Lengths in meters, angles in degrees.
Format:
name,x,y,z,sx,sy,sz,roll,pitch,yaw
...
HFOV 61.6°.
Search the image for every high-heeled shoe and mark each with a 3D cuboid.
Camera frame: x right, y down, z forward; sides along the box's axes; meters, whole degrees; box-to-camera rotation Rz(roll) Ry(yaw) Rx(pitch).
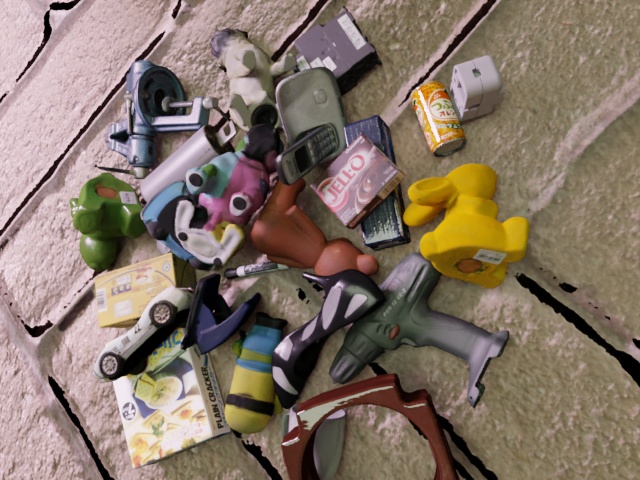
name,x,y,z,sx,sy,sz,roll,pitch,yaw
high-heeled shoe,0.014,0.155,0.775,0.145,0.086,0.248,19,107,35

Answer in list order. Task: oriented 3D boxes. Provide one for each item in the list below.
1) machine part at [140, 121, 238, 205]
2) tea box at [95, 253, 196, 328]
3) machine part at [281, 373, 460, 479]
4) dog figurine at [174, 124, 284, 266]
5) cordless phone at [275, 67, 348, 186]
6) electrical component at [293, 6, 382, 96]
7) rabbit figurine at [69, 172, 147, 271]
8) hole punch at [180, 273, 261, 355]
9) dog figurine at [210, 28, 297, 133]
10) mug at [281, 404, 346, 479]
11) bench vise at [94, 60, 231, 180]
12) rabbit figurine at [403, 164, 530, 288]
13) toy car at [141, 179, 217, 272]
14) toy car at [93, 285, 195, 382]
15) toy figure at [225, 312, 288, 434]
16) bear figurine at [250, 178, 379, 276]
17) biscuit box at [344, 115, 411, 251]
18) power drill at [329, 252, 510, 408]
name,x,y,z,sx,sy,sz,roll,pitch,yaw
machine part,-0.233,-0.122,0.943,0.243,0.079,0.079,-34,69,21
tea box,-0.306,0.092,0.948,0.170,0.068,0.098,-14,75,17
machine part,0.067,0.286,0.687,0.201,0.087,0.201,-20,83,7
dog figurine,-0.127,-0.083,0.852,0.108,0.219,0.191,26,123,3
cordless phone,-0.033,-0.172,0.816,0.089,0.184,0.146,-2,118,29
electrical component,0.020,-0.306,0.904,0.134,0.058,0.115,-32,68,13
rabbit figurine,-0.408,-0.027,0.982,0.159,0.121,0.170,51,128,35
hole punch,-0.155,0.123,0.855,0.092,0.142,0.115,19,95,0
dog figurine,-0.135,-0.277,0.954,0.191,0.121,0.172,40,117,49
mug,-0.017,0.301,0.790,0.110,0.080,0.107,0,84,34
bench vise,-0.285,-0.218,0.974,0.241,0.128,0.223,4,80,29
rabbit figurine,0.200,-0.034,0.755,0.162,0.121,0.173,9,61,9
toy car,-0.220,-0.028,0.915,0.109,0.161,0.103,-46,23,-4
toy car,-0.274,0.150,0.848,0.202,0.073,0.056,-44,71,6
toy figure,-0.100,0.205,0.834,0.082,0.089,0.180,12,87,28
bear figurine,-0.003,0.001,0.835,0.196,0.120,0.132,24,44,-1
biscuit box,0.089,-0.089,0.833,0.063,0.059,0.202,-14,75,20
power drill,0.144,0.149,0.762,0.208,0.086,0.232,29,91,30
